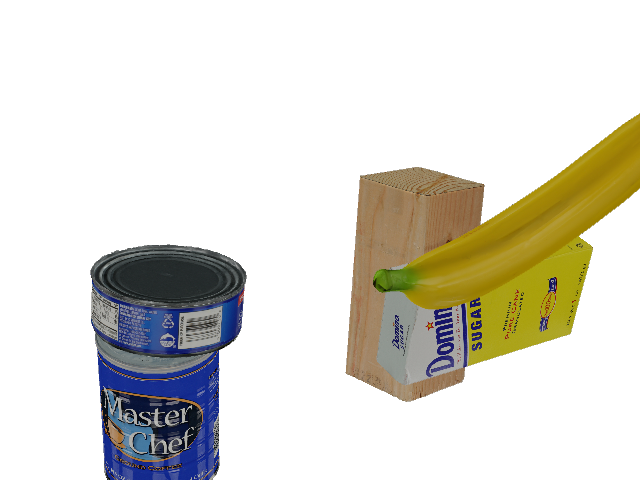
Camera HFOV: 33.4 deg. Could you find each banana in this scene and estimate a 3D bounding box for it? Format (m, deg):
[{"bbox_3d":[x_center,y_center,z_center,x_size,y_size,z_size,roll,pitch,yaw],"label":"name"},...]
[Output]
[{"bbox_3d":[0.121,-0.013,0.583,0.198,0.037,0.069,-32,-14,0],"label":"banana"}]

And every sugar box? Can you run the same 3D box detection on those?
[{"bbox_3d":[0.133,0.051,0.860,0.175,0.093,0.048,-15,37,-29],"label":"sugar box"}]

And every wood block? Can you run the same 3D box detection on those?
[{"bbox_3d":[0.092,0.041,1.055,0.090,0.206,0.090,-12,22,-42],"label":"wood block"}]

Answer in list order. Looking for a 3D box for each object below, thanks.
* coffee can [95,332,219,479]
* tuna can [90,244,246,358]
[{"bbox_3d":[-0.137,0.135,0.910,0.103,0.140,0.103,2,29,-1],"label":"coffee can"},{"bbox_3d":[-0.085,0.033,0.596,0.086,0.034,0.086,5,20,-2],"label":"tuna can"}]
